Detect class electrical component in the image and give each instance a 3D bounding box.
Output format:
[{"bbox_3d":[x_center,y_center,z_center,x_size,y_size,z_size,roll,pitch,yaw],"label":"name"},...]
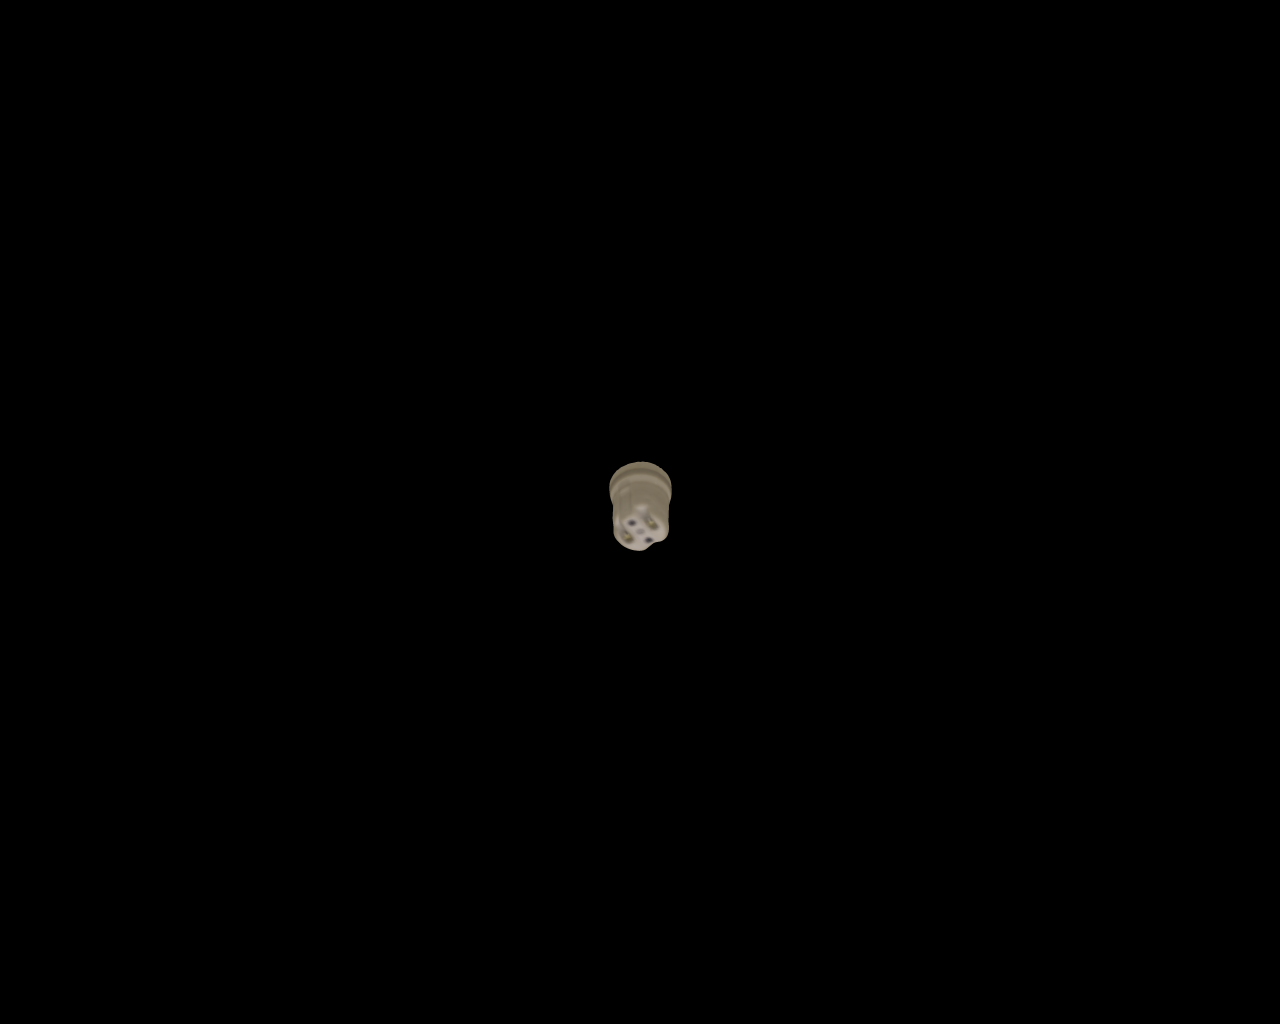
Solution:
[{"bbox_3d":[0.001,-0.003,0.650,0.040,0.040,0.046,0,42,0],"label":"electrical component"}]
